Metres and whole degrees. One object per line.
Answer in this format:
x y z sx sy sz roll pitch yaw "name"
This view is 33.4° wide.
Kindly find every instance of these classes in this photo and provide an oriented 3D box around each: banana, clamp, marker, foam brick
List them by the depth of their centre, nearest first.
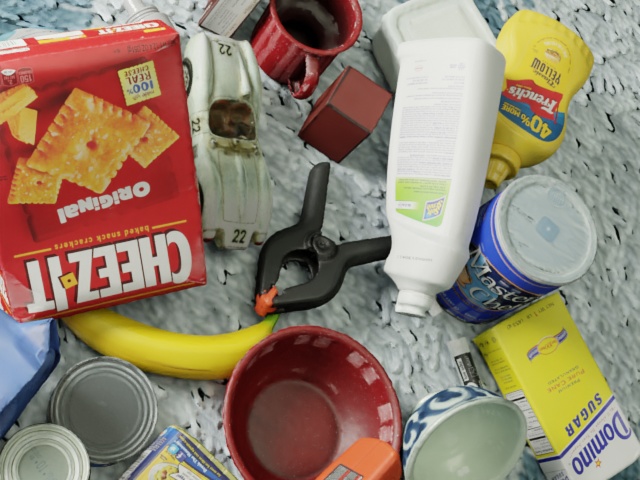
-0.123 0.086 0.905 0.197 0.037 0.070 6 41 -24 "banana"
-0.006 0.001 0.974 0.171 0.039 0.120 -33 70 -34 "clamp"
0.148 0.151 1.001 0.020 0.020 0.121 -13 77 -26 "marker"
0.023 -0.118 1.014 0.051 0.078 0.053 33 64 -10 "foam brick"

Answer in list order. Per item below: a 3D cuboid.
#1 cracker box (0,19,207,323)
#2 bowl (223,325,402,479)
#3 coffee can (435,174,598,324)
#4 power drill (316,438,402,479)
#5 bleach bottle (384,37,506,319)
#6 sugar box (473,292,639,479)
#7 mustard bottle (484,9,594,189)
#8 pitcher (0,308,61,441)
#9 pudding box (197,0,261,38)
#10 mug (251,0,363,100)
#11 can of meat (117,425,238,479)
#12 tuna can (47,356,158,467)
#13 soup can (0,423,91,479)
-0.183 -0.053 0.836 0.164 0.072 0.214 -12 114 -19 "cracker box"
-0.013 0.157 0.911 0.162 0.055 0.162 8 69 -20 "bowl"
0.175 0.012 0.993 0.102 0.140 0.103 8 69 -20 "coffee can"
0.066 0.254 0.868 0.184 0.057 0.187 -41 115 -24 "power drill"
0.099 -0.055 0.967 0.068 0.103 0.251 23 76 -49 "bleach bottle"
0.228 0.149 1.020 0.093 0.048 0.176 -25 81 -28 "sugar box"
0.194 -0.127 1.028 0.096 0.058 0.191 32 63 -10 "mustard bottle"
-0.328 0.070 0.781 0.243 0.145 0.149 40 49 -1 "pitcher"
-0.067 -0.251 1.004 0.039 0.114 0.090 28 63 -14 "pudding box"
-0.016 -0.189 1.020 0.093 0.082 0.117 3 70 -22 "mug"
-0.114 0.210 0.850 0.102 0.058 0.083 45 59 -3 "can of meat"
-0.176 0.139 0.861 0.086 0.034 0.086 7 70 -19 "tuna can"
-0.212 0.177 0.794 0.068 0.102 0.068 8 68 -20 "soup can"
